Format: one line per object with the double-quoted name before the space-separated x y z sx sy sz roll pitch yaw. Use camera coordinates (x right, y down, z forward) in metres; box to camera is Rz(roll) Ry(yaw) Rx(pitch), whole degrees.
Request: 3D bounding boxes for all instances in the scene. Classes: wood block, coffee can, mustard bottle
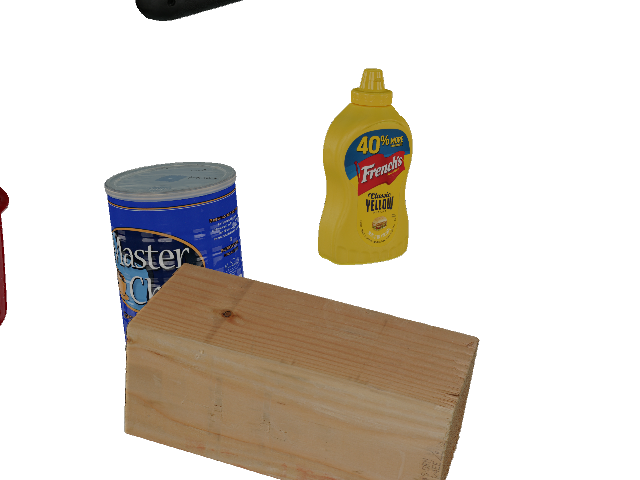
"wood block" -0.012 0.094 0.688 0.206 0.090 0.090 14 30 13
"coffee can" -0.113 0.016 0.852 0.103 0.140 0.103 -4 17 1
"mustard bottle" 0.047 -0.075 1.066 0.096 0.192 0.058 -7 19 -30

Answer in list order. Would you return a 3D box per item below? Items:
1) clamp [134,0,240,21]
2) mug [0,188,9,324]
"clamp" -0.013 -0.140 0.525 0.171 0.039 0.120 -1 41 3
"mug" -0.240 0.018 0.635 0.093 0.081 0.117 17 28 27
